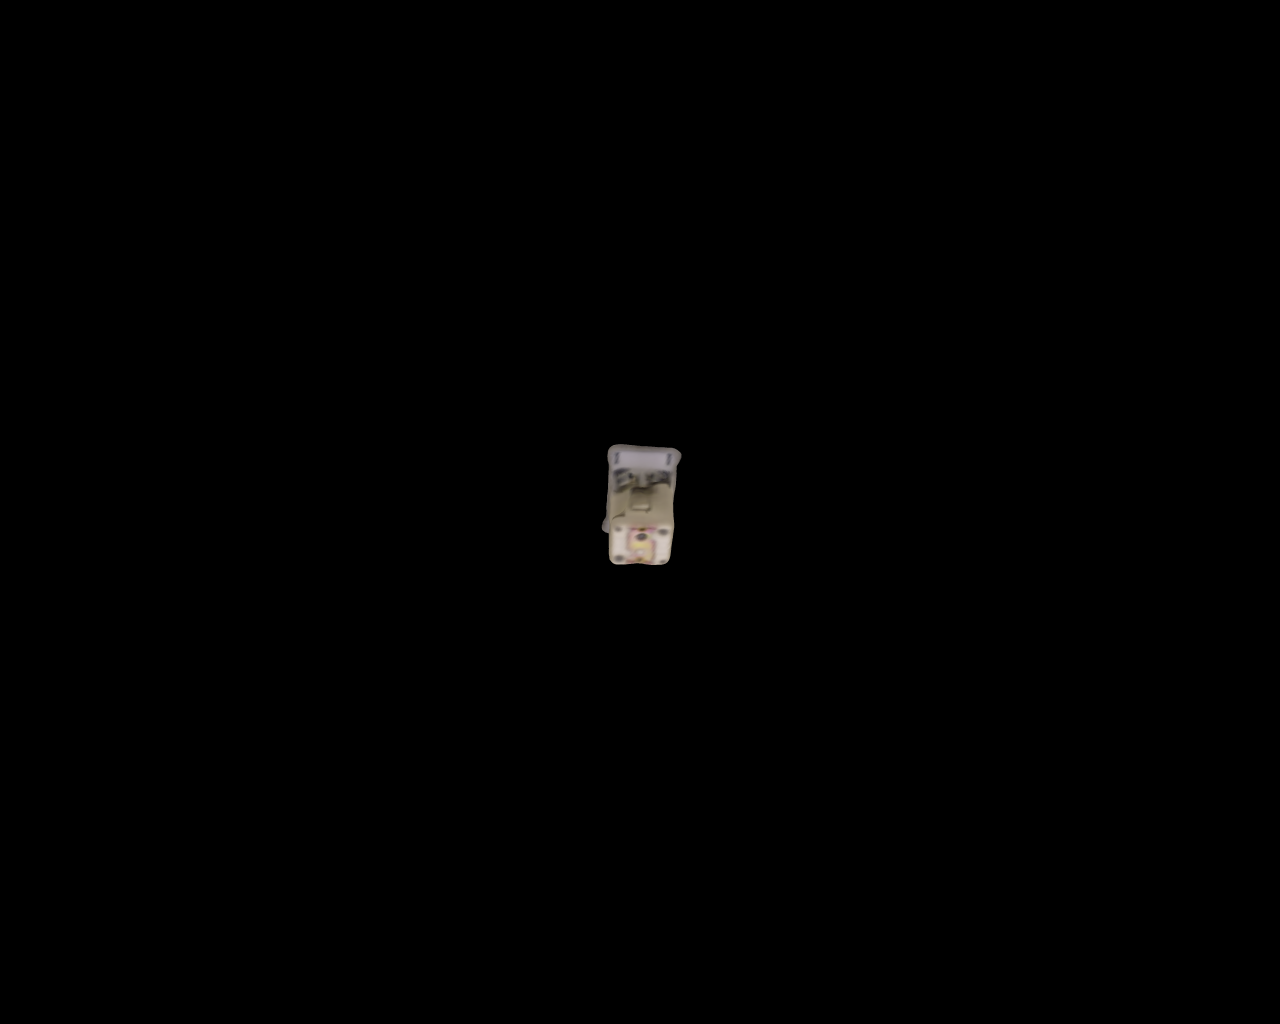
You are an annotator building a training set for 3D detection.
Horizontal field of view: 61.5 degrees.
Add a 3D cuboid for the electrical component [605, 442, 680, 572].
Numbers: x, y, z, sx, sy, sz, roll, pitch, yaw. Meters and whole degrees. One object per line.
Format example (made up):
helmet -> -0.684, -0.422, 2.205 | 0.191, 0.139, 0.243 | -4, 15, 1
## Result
electrical component -> 0.001, -0.003, 0.650 | 0.042, 0.064, 0.080 | 2, -40, -2
